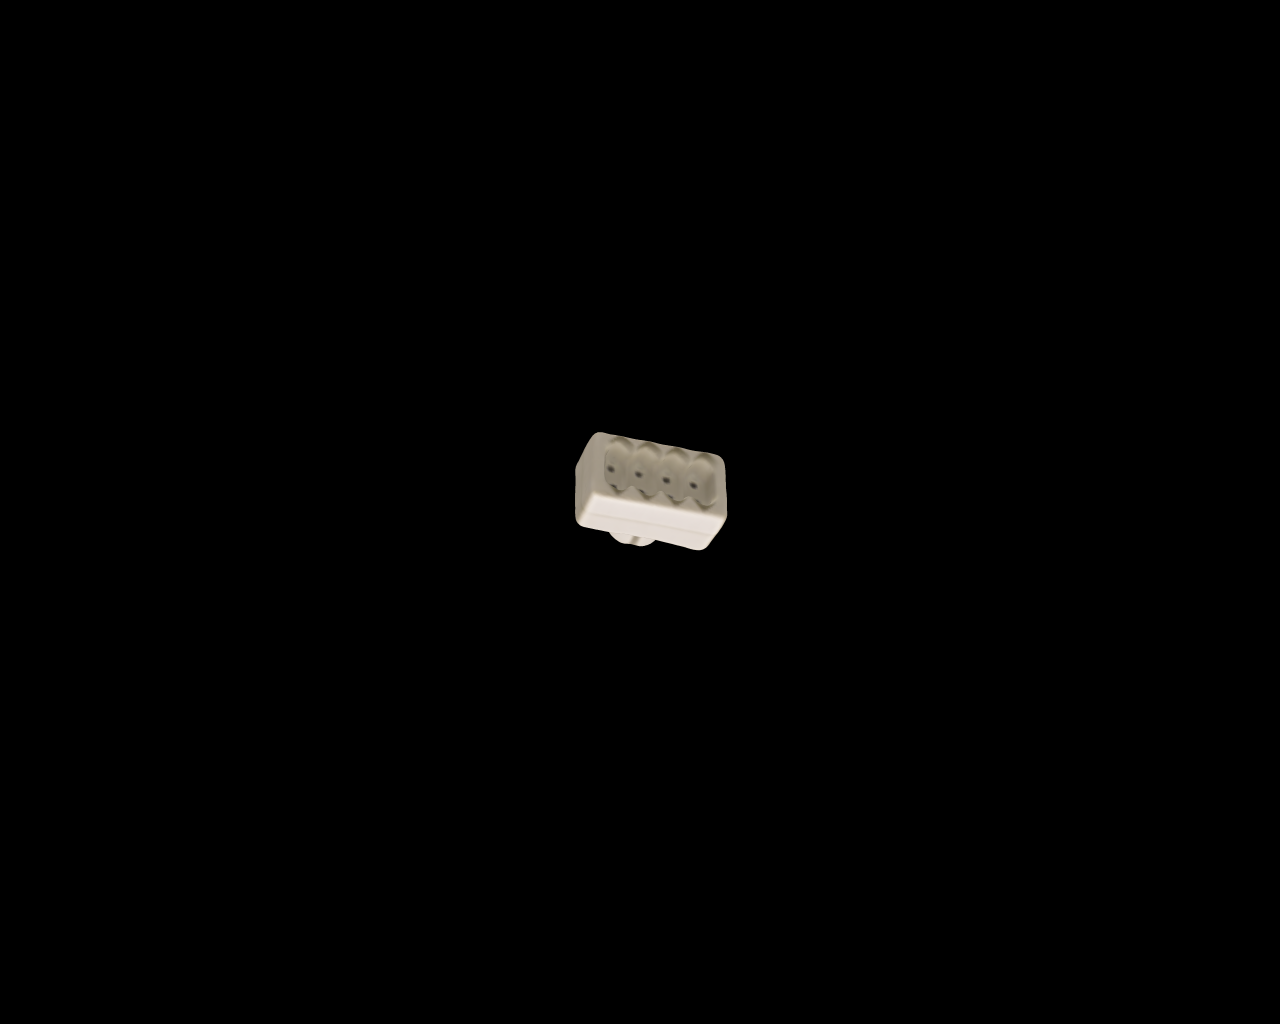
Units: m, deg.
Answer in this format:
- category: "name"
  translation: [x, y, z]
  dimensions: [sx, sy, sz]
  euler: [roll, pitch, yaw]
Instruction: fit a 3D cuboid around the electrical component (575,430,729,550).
- category: "electrical component"
  translation: [0.001, -0.003, 0.650]
  dimensions: [0.083, 0.047, 0.075]
  euler: [11, -35, -16]
